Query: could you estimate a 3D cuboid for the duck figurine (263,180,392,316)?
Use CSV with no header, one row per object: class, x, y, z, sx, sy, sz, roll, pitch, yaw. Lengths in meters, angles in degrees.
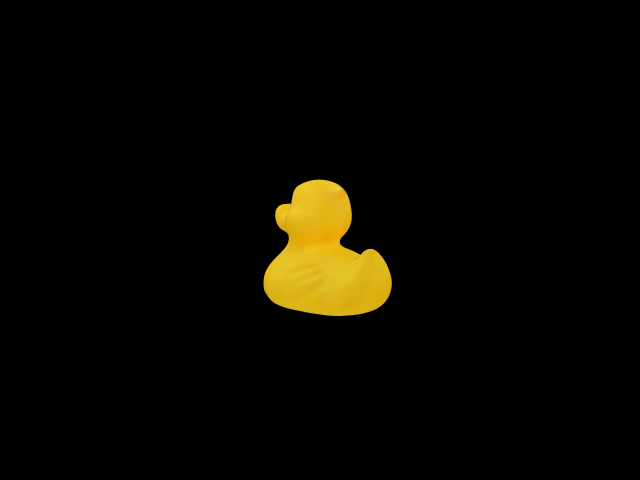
duck figurine,0.004,0.001,0.400,0.078,0.086,0.104,-10,14,-42
